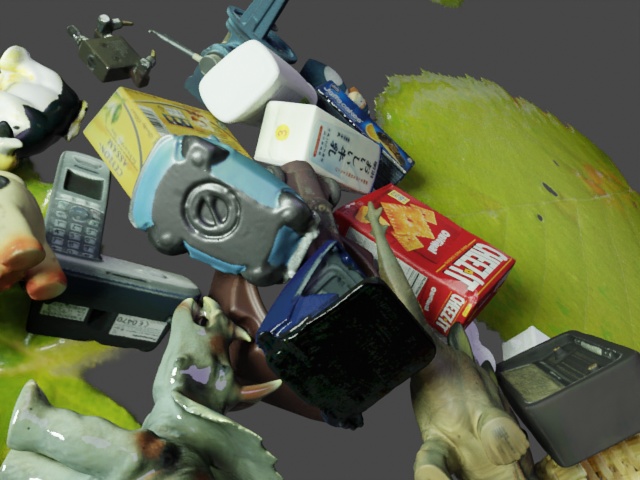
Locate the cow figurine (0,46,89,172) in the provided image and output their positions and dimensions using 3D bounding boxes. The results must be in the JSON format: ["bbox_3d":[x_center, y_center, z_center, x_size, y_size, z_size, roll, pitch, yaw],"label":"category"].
[{"bbox_3d":[-0.295,-0.106,0.515,0.098,0.068,0.167,33,40,-23],"label":"cow figurine"}]

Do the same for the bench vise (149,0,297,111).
[{"bbox_3d":[-0.088,-0.291,0.739,0.129,0.240,0.223,44,22,6],"label":"bench vise"}]

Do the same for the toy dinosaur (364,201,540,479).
[{"bbox_3d":[0.147,0.182,0.546,0.198,0.105,0.471,-56,122,-74],"label":"toy dinosaur"}]

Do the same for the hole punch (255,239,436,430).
[{"bbox_3d":[0.016,0.076,0.454,0.142,0.116,0.092,50,3,-33],"label":"hole punch"}]

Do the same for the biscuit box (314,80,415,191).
[{"bbox_3d":[0.060,-0.168,0.881,0.202,0.063,0.059,44,37,0],"label":"biscuit box"}]

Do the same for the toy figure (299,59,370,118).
[{"bbox_3d":[0.031,-0.252,0.940,0.154,0.058,0.064,33,78,-15],"label":"toy figure"}]

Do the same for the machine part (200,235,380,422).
[{"bbox_3d":[-0.014,0.075,0.578,0.201,0.087,0.201,26,42,-19],"label":"machine part"}]

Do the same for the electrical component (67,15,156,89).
[{"bbox_3d":[-0.258,-0.239,0.681,0.102,0.045,0.078,52,37,10],"label":"electrical component"}]

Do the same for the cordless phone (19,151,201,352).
[{"bbox_3d":[-0.189,0.000,0.498,0.146,0.088,0.184,17,41,-30],"label":"cordless phone"}]

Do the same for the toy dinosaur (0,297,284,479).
[{"bbox_3d":[-0.102,0.182,0.292,0.192,0.131,0.405,19,20,-15],"label":"toy dinosaur"}]

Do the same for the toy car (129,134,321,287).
[{"bbox_3d":[-0.080,-0.032,0.493,0.162,0.109,0.103,24,18,-5],"label":"toy car"}]

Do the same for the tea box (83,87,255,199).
[{"bbox_3d":[-0.152,-0.095,0.583,0.098,0.068,0.169,52,18,13],"label":"tea box"}]

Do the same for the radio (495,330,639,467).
[{"bbox_3d":[0.292,0.172,0.633,0.073,0.131,0.229,62,6,5],"label":"radio"}]

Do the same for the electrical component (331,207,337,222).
[{"bbox_3d":[-0.019,-0.053,0.672,0.075,0.047,0.119,14,4,-30],"label":"electrical component"}]

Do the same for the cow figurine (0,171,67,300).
[{"bbox_3d":[-0.285,0.011,0.354,0.195,0.085,0.127,-24,63,-14],"label":"cow figurine"}]

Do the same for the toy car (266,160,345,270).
[{"bbox_3d":[-0.001,-0.002,0.550,0.089,0.053,0.202,12,47,-38],"label":"toy car"}]
